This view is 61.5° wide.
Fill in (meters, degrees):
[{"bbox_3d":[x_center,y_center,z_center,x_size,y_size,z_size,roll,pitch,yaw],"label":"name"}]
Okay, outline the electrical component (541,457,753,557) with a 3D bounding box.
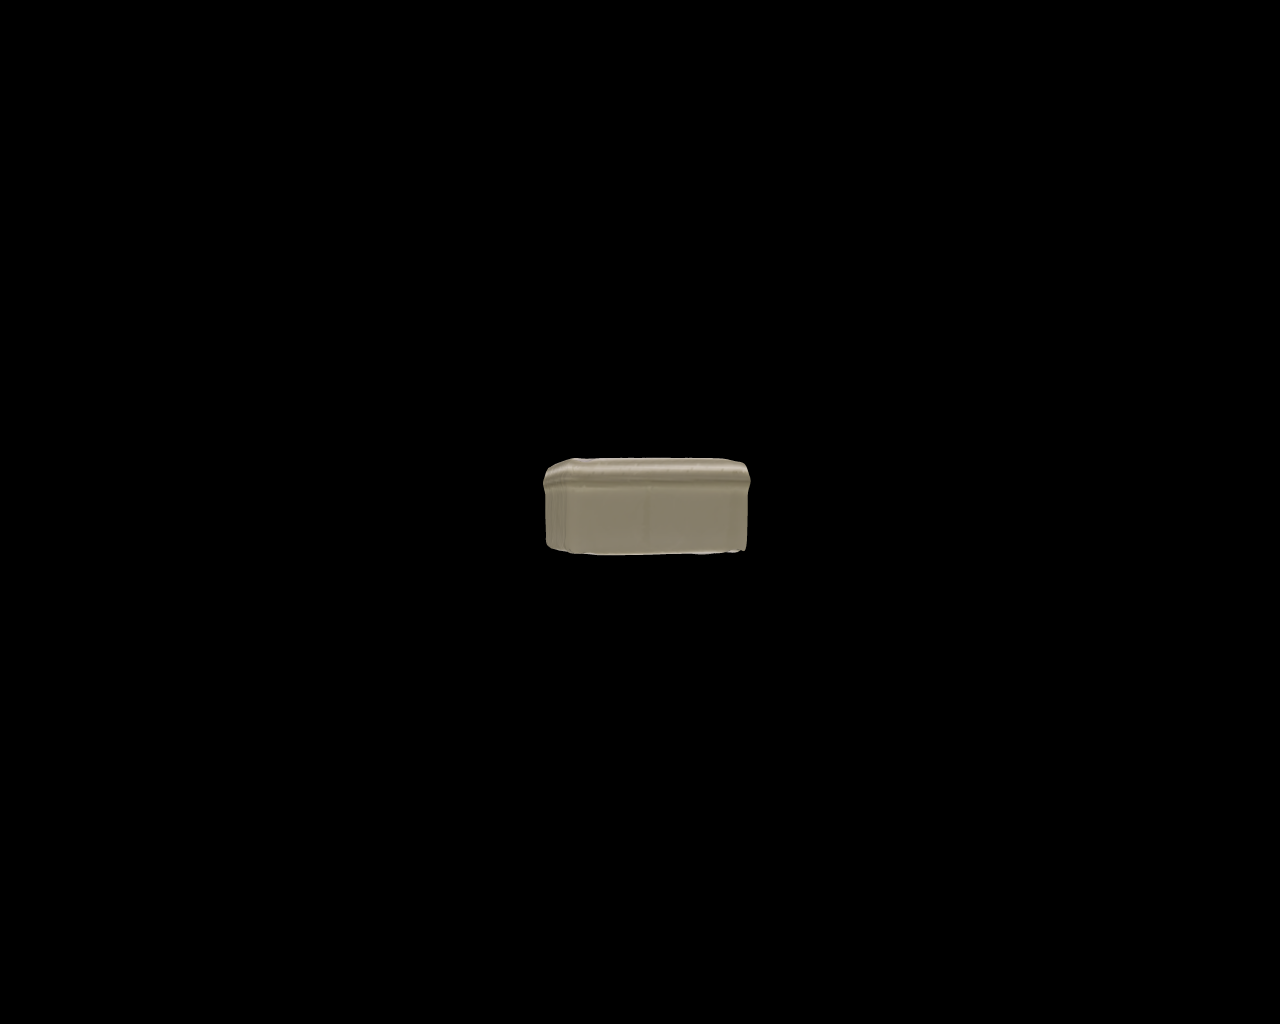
[{"bbox_3d":[0.001,-0.003,0.650,0.109,0.056,0.108,0,0,-13],"label":"electrical component"}]
